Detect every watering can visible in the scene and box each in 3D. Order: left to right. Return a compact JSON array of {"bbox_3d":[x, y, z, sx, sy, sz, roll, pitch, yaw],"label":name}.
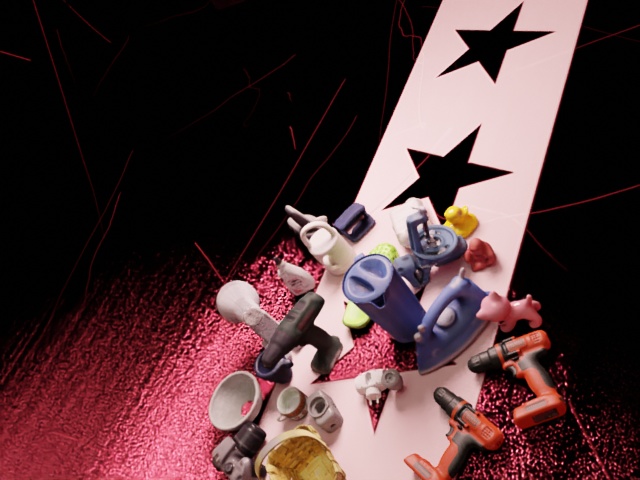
[{"bbox_3d":[0.013,0.007,1.664,0.101,0.195,0.172,-40,41,4],"label":"watering can"}]

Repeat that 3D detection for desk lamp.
[{"bbox_3d":[-0.173,0.223,1.611,0.118,0.214,0.202,-50,41,-9],"label":"desk lamp"}]

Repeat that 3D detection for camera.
[{"bbox_3d":[-0.194,0.536,1.446,0.142,0.101,0.137,25,73,47],"label":"camera"}]

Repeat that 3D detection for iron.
[{"bbox_3d":[0.288,0.187,1.332,0.258,0.142,0.118,-50,41,-8],"label":"iron"}]

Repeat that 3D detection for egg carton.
[{"bbox_3d":[0.256,-0.049,1.615,0.107,0.070,0.150,-29,42,15],"label":"egg carton"}]

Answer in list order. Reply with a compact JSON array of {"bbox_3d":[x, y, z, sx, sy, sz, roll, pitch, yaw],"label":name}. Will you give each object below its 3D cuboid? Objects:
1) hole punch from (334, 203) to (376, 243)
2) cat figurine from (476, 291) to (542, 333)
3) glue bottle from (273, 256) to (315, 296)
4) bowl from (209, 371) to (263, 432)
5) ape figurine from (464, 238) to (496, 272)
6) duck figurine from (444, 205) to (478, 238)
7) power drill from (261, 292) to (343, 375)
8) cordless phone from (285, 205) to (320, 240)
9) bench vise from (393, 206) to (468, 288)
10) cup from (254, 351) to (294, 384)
[{"bbox_3d":[0.094,-0.063,1.739,0.109,0.091,0.100,-45,41,-3],"label":"hole punch"},{"bbox_3d":[0.417,0.152,1.278,0.127,0.118,0.067,-18,46,26],"label":"cat figurine"},{"bbox_3d":[-0.087,0.099,1.680,0.078,0.174,0.037,-29,42,15],"label":"glue bottle"},{"bbox_3d":[-0.216,0.448,1.559,0.167,0.075,0.167,-21,45,23],"label":"bowl"},{"bbox_3d":[0.394,0.028,1.423,0.077,0.092,0.076,16,67,45],"label":"ape figurine"},{"bbox_3d":[0.359,-0.053,1.525,0.104,0.086,0.077,-31,42,14],"label":"duck figurine"},{"bbox_3d":[-0.036,0.261,1.474,0.075,0.209,0.230,7,60,42],"label":"power drill"},{"bbox_3d":[-0.059,-0.065,1.790,0.094,0.186,0.147,-49,41,-7],"label":"cordless phone"},{"bbox_3d":[0.254,0.021,1.441,0.207,0.220,0.121,-45,41,-3],"label":"bench vise"},{"bbox_3d":[-0.105,0.347,1.543,0.117,0.095,0.092,-11,50,31],"label":"cup"}]
